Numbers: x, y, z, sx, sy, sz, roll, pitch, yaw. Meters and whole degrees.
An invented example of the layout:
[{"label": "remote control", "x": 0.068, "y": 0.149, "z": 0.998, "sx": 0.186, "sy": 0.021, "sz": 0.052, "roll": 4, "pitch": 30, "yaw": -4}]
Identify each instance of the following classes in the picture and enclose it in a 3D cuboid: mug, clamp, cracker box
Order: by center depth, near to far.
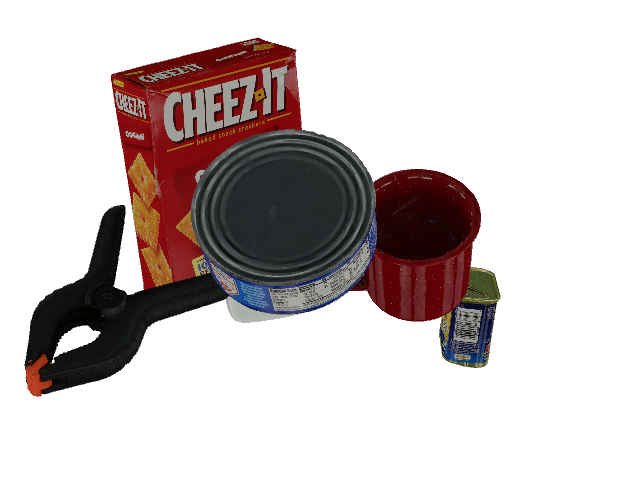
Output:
[{"label": "clamp", "x": -0.159, "y": 0.042, "z": 0.782, "sx": 0.120, "sy": 0.039, "sz": 0.171, "roll": 33, "pitch": 49, "yaw": 26}, {"label": "mug", "x": 0.061, "y": 0.011, "z": 0.801, "sx": 0.117, "sy": 0.093, "sz": 0.081, "roll": -16, "pitch": -39, "yaw": -8}, {"label": "cracker box", "x": -0.094, "y": -0.064, "z": 0.995, "sx": 0.163, "sy": 0.214, "sz": 0.072, "roll": -22, "pitch": 30, "yaw": -34}]

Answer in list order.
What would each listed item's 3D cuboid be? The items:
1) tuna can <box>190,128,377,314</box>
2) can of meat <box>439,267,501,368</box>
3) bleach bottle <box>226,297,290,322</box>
[{"label": "tuna can", "x": -0.016, "y": -0.009, "z": 0.504, "sx": 0.086, "sy": 0.086, "sz": 0.034, "roll": 0, "pitch": -32, "yaw": 7}, {"label": "can of meat", "x": 0.167, "y": 0.086, "z": 1.209, "sx": 0.057, "sy": 0.084, "sz": 0.102, "roll": 6, "pitch": 19, "yaw": 1}, {"label": "bleach bottle", "x": -0.084, "y": -0.002, "z": 1.205, "sx": 0.102, "sy": 0.068, "sz": 0.251, "roll": -7, "pitch": 29, "yaw": -17}]
